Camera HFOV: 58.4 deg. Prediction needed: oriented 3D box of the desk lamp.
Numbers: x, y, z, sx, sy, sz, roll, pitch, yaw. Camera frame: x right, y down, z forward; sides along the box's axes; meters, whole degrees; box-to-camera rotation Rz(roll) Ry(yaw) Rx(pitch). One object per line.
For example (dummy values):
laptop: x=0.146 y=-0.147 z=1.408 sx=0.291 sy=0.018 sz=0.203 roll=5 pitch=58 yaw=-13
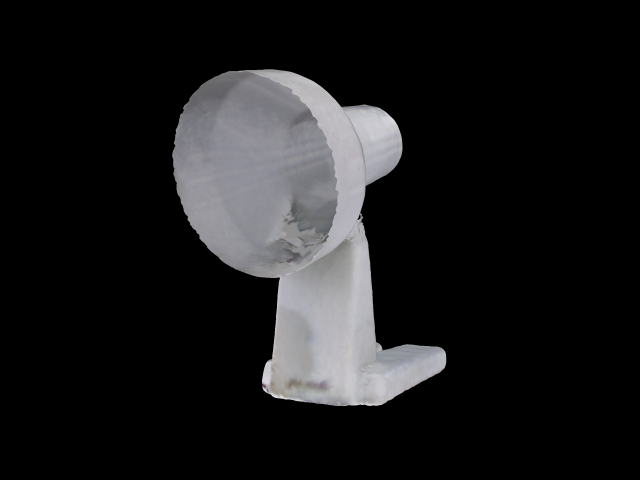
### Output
desk lamp: x=0.004 y=0.001 z=0.400 sx=0.117 sy=0.213 sz=0.204 roll=0 pitch=0 yaw=32
